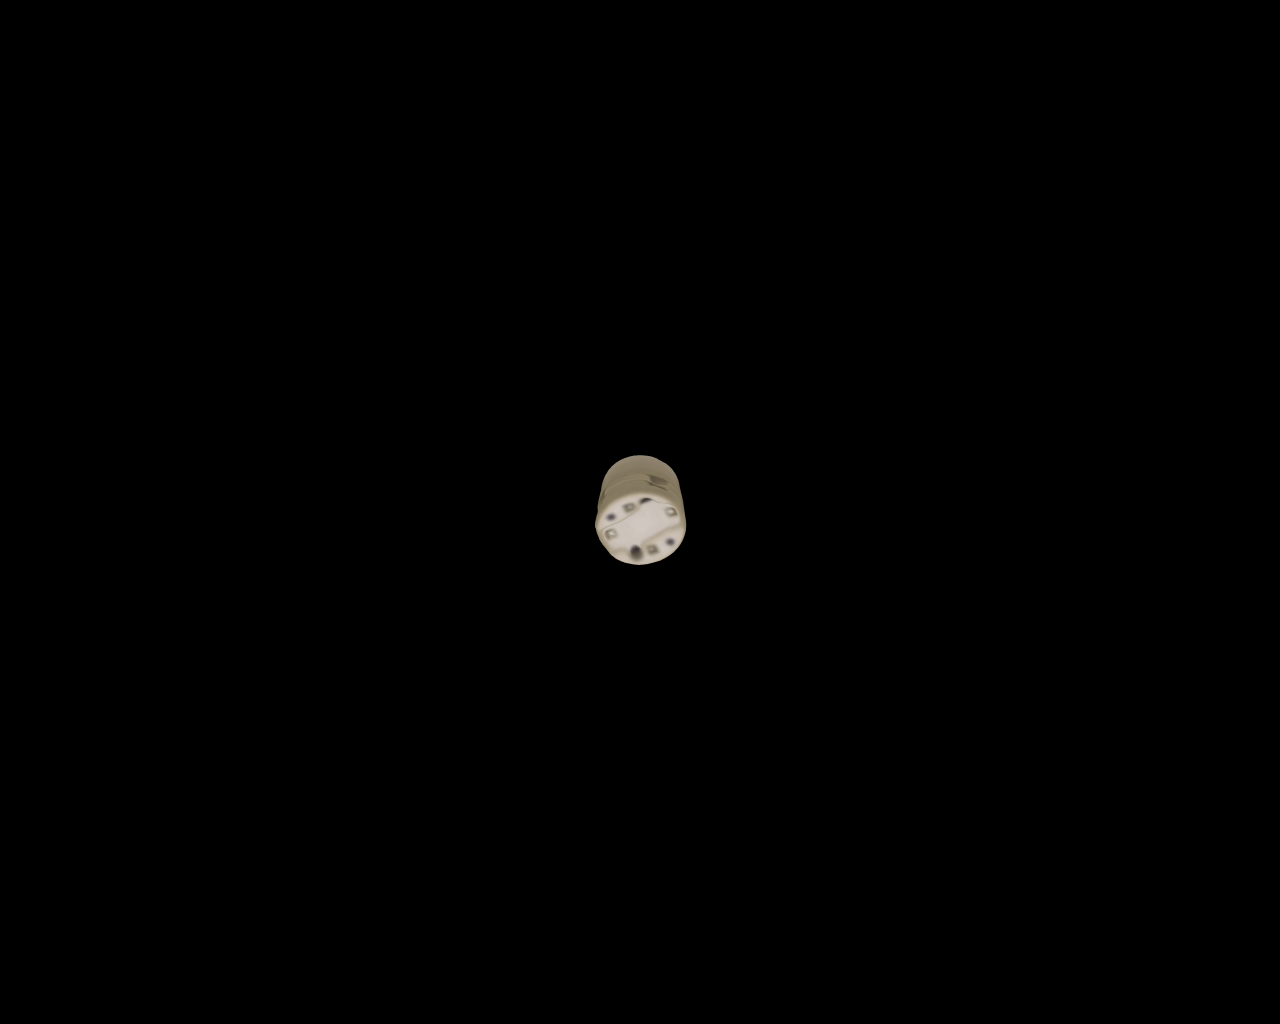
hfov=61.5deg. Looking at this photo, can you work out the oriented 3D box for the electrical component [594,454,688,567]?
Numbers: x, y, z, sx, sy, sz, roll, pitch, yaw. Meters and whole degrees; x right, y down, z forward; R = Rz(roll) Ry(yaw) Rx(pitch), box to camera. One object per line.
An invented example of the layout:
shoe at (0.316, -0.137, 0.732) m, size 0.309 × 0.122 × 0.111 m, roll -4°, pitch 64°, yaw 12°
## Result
electrical component at (0.001, -0.003, 0.650) m, size 0.055 × 0.055 × 0.047 m, roll 0°, pitch 35°, yaw 0°
